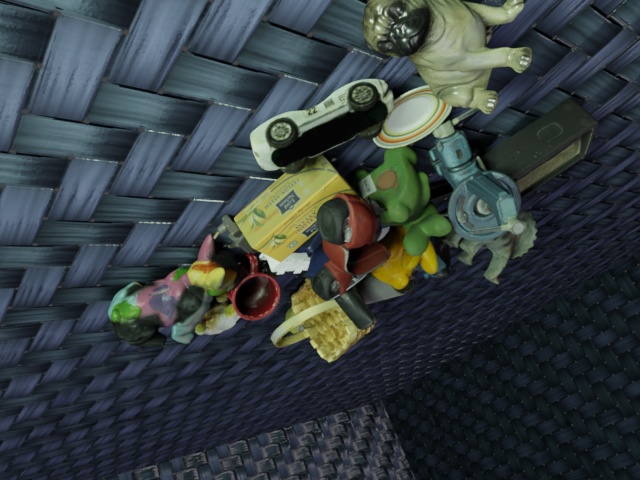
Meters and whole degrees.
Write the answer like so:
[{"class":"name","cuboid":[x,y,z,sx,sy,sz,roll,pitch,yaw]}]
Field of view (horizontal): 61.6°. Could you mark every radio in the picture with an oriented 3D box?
[{"class":"radio","cuboid":[0.390,-0.150,0.988,0.229,0.073,0.131,-34,154,-3]}]

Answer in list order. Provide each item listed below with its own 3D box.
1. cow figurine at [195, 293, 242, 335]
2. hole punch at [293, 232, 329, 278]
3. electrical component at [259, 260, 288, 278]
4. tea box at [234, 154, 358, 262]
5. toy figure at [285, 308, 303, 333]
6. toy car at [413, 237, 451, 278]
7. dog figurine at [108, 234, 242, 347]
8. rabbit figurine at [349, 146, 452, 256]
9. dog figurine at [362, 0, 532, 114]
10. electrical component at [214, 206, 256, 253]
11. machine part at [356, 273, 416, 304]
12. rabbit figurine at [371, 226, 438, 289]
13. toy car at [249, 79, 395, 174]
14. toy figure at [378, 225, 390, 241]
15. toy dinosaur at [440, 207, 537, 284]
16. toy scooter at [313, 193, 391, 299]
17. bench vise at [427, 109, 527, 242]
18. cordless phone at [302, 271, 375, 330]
[{"class":"cow figurine","cuboid":[-0.178,0.142,1.128,0.167,0.068,0.098,-31,154,15]},{"class":"hole punch","cuboid":[-0.002,-0.003,0.925,0.092,0.116,0.142,31,158,-28]},{"class":"electrical component","cuboid":[-0.086,0.054,1.089,0.094,0.021,0.063,-21,156,-6]},{"class":"tea box","cuboid":[-0.035,-0.051,0.831,0.169,0.068,0.098,-42,152,9]},{"class":"toy figure","cuboid":[-0.002,0.190,1.366,0.180,0.089,0.082,-21,126,-28]},{"class":"toy car","cuboid":[0.231,0.027,1.221,0.103,0.109,0.161,-14,154,30]},{"class":"dog figurine","cuboid":[-0.242,0.084,0.923,0.191,0.108,0.219,4,139,-41]},{"class":"rabbit figurine","cuboid":[0.158,-0.056,0.902,0.121,0.159,0.170,-41,139,16]},{"class":"dog figurine","cuboid":[0.128,-0.227,0.648,0.191,0.121,0.172,3,152,-12]},{"class":"electrical component","cuboid":[-0.128,-0.015,0.894,0.078,0.045,0.102,-54,155,-1]},{"class":"machine part","cuboid":[0.139,0.105,1.264,0.079,0.079,0.243,-5,168,-34]},{"class":"rabbit figurine","cuboid":[0.166,0.006,1.090,0.122,0.162,0.173,9,124,-31]},{"class":"toy car","cuboid":[0.005,-0.152,0.718,0.202,0.056,0.073,-25,149,0]},{"class":"toy figure","cuboid":[0.118,-0.049,1.023,0.064,0.058,0.154,-53,177,-41]},{"class":"toy dinosaur","cuboid":[0.380,-0.033,1.191,0.192,0.131,0.404,-55,147,-3]},{"class":"toy scooter","cuboid":[0.059,0.003,0.832,0.135,0.075,0.183,-14,129,-27]},{"class":"bench vise","cuboid":[0.252,-0.082,0.843,0.129,0.241,0.223,-17,114,1]},{"class":"cordless phone","cuboid":[0.069,0.094,1.106,0.146,0.184,0.089,-38,-176,30]}]
